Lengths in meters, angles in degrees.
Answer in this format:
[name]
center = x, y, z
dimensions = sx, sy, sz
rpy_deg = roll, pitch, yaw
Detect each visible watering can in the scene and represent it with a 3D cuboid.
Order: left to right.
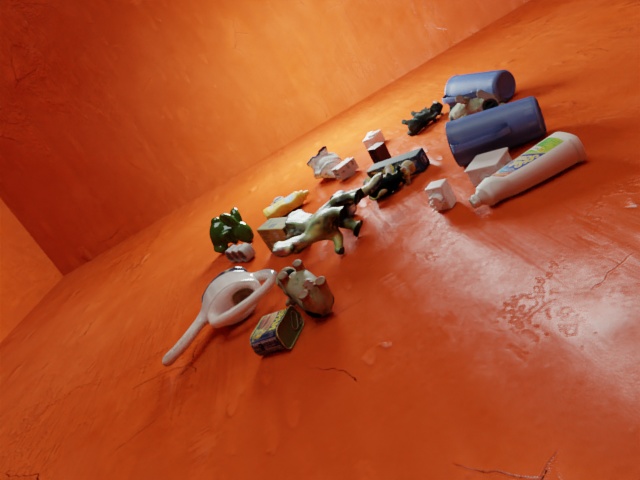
[watering can]
center = -0.264, 0.176, 1.332
dimensions = 0.350, 0.103, 0.225
rpy_deg = -35, 18, -12

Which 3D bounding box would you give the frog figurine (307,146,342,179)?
[frog figurine]
center = 0.039, -0.294, 2.115
dimensions = 0.139, 0.119, 0.162
rpy_deg = -30, 52, -24

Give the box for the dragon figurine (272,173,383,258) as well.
[dragon figurine]
center = 0.004, -0.073, 1.449
dimensions = 0.242, 0.120, 0.419
rpy_deg = 2, 35, 33
